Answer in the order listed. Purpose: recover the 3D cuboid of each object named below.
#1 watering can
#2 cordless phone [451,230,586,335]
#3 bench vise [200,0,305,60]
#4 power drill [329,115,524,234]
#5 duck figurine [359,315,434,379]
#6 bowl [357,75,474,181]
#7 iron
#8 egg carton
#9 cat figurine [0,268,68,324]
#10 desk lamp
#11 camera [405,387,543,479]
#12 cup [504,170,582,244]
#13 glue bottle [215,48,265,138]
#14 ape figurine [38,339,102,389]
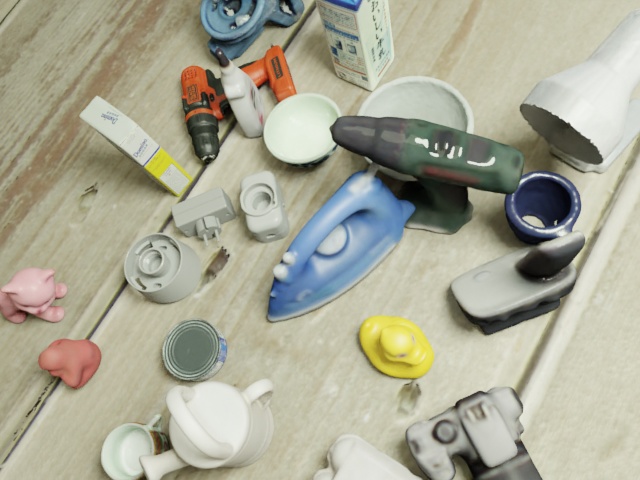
[{"bbox_3d":[-0.133,0.228,0.686,0.100,0.194,0.173,28,77,20],"label":"watering can"},{"bbox_3d":[0.236,0.039,0.687,0.147,0.185,0.094,-26,67,1],"label":"cordless phone"},{"bbox_3d":[-0.124,-0.414,0.911,0.121,0.220,0.207,31,78,20],"label":"bench vise"},{"bbox_3d":[0.137,-0.083,0.740,0.229,0.209,0.076,9,72,15],"label":"power drill"},{"bbox_3d":[0.096,0.131,0.735,0.104,0.086,0.077,31,78,20],"label":"duck figurine"},{"bbox_3d":[0.137,-0.151,0.838,0.167,0.075,0.167,-4,69,10],"label":"bowl"},{"bbox_3d":[0.007,0.003,0.770,0.118,0.142,0.258,41,82,22],"label":"iron"},{"bbox_3d":[0.063,0.311,0.683,0.150,0.069,0.107,28,77,20],"label":"egg carton"},{"bbox_3d":[-0.437,0.078,0.845,0.127,0.118,0.067,-5,69,10],"label":"cat figurine"},{"bbox_3d":[0.351,-0.174,0.728,0.117,0.214,0.203,41,82,22],"label":"desk lamp"},{"bbox_3d":[0.188,0.254,0.662,0.143,0.101,0.136,-26,67,1],"label":"camera"},{"bbox_3d":[0.292,-0.021,0.747,0.091,0.095,0.117,-29,67,0],"label":"cup"},{"bbox_3d":[-0.124,-0.229,0.867,0.037,0.173,0.078,-11,68,8],"label":"glue bottle"},{"bbox_3d":[-0.360,0.170,0.809,0.076,0.092,0.077,-24,67,2],"label":"ape figurine"}]
